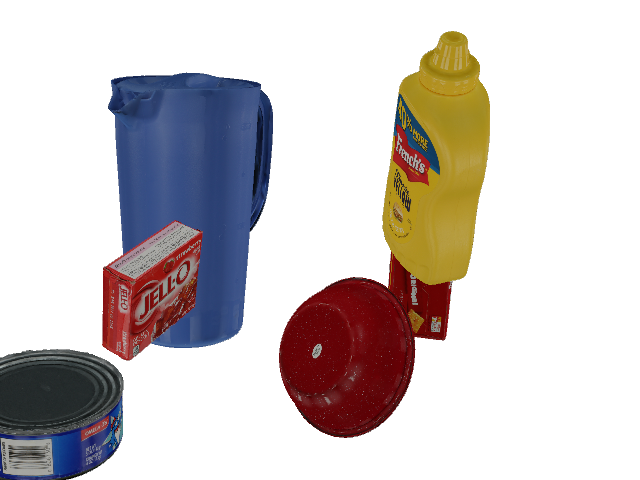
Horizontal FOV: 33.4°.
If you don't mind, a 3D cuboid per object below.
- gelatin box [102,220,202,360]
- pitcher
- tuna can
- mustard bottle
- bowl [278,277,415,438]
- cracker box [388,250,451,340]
[{"bbox_3d":[-0.126,0.037,0.800,0.030,0.073,0.089,23,35,20],"label":"gelatin box"},{"bbox_3d":[-0.116,-0.033,0.986,0.149,0.243,0.145,0,14,-6],"label":"pitcher"},{"bbox_3d":[-0.148,0.093,0.570,0.086,0.034,0.086,2,22,-1],"label":"tuna can"},{"bbox_3d":[0.085,-0.065,0.773,0.058,0.192,0.096,-10,45,-14],"label":"mustard bottle"},{"bbox_3d":[0.012,0.111,1.049,0.162,0.162,0.055,0,-12,40],"label":"bowl"},{"bbox_3d":[0.121,-0.008,1.219,0.072,0.164,0.213,5,22,8],"label":"cracker box"}]
